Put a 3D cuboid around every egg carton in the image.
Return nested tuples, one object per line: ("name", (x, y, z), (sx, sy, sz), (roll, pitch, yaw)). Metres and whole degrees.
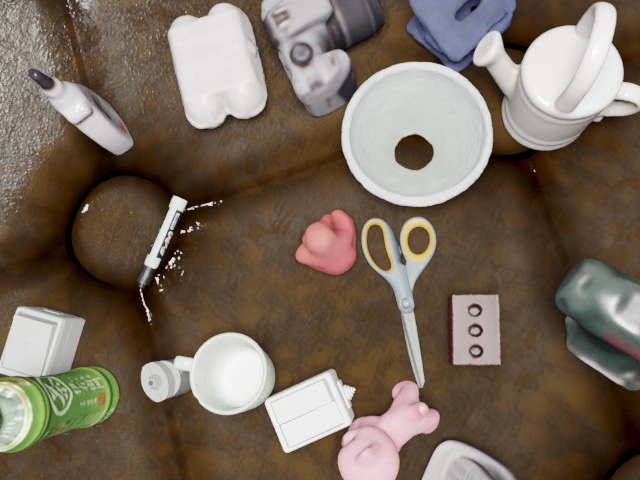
("egg carton", (-0.125, -0.214, 0.709), (0.107, 0.069, 0.150), (-17, 80, 4))

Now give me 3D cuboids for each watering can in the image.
("watering can", (0.249, -0.169, 0.595), (0.172, 0.194, 0.101), (-3, 81, 6))

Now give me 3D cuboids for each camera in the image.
("camera", (0.012, -0.246, 0.681), (0.137, 0.101, 0.143), (-26, 80, 2))

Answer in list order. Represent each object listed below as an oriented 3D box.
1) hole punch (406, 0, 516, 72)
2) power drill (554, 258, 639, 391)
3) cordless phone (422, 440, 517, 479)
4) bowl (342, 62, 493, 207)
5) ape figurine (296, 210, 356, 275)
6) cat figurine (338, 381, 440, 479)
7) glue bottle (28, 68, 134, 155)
("hole punch", (0.168, -0.271, 0.672), (0.108, 0.091, 0.101), (-43, 79, -1))
("power drill", (0.321, 0.103, 0.539), (0.229, 0.208, 0.076), (33, 87, 10))
("cordless phone", (0.140, 0.283, 0.546), (0.094, 0.185, 0.148), (18, 84, 9))
("bowl", (0.110, -0.114, 0.664), (0.167, 0.075, 0.167), (-1, 82, 7))
("ape figurine", (0.006, 0.002, 0.650), (0.078, 0.092, 0.076), (-25, 79, 3))
("cat figurine", (0.068, 0.212, 0.599), (0.128, 0.118, 0.067), (-43, 79, -1))
("glue bottle", (-0.281, -0.156, 0.665), (0.037, 0.173, 0.078), (-39, 79, 0))
